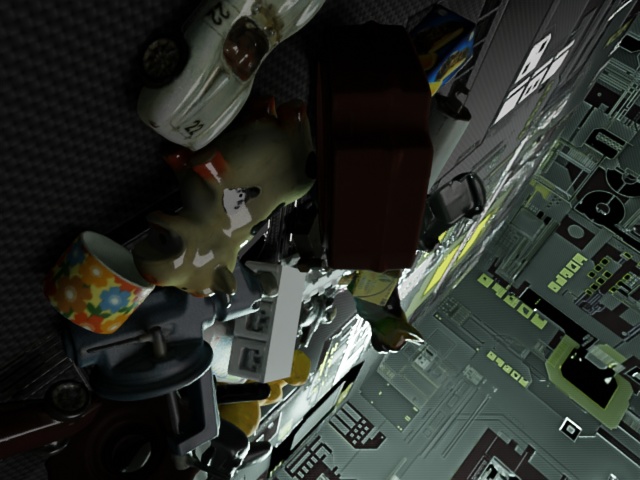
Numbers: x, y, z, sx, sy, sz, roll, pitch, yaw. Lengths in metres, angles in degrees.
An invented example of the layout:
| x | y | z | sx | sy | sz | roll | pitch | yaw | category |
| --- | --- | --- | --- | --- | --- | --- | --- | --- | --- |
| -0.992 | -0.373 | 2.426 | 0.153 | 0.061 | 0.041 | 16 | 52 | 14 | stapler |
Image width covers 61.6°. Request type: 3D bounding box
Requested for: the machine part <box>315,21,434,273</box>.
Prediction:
| x | y | z | sx | sy | sz | roll | pitch | yaw | category |
| --- | --- | --- | --- | --- | --- | --- | --- | --- | --- |
| 0.040 | -0.085 | 0.513 | 0.087 | 0.201 | 0.200 | -2 | 134 | -4 | machine part |

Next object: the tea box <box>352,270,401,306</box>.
| x | y | z | sx | sy | sz | roll | pitch | yaw | category |
| --- | --- | --- | --- | --- | --- | --- | --- | --- | --- |
| 0.118 | 0.024 | 1.000 | 0.098 | 0.068 | 0.170 | 107 | 2 | -48 | tea box |

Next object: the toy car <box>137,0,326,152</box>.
| x | y | z | sx | sy | sz | roll | pitch | yaw | category |
| --- | --- | --- | --- | --- | --- | --- | --- | --- | --- |
| -0.056 | -0.156 | 0.391 | 0.201 | 0.056 | 0.073 | -50 | 161 | 2 | toy car |

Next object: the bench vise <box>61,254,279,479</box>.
| x | y | z | sx | sy | sz | roll | pitch | yaw | category |
| --- | --- | --- | --- | --- | --- | --- | --- | --- | --- |
| -0.139 | 0.122 | 0.563 | 0.223 | 0.129 | 0.240 | -20 | 112 | -43 | bench vise |

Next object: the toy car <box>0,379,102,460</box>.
| x | y | z | sx | sy | sz | roll | pitch | yaw | category |
| --- | --- | --- | --- | --- | --- | --- | --- | --- | --- |
| -0.288 | 0.165 | 0.446 | 0.202 | 0.053 | 0.089 | -9 | 144 | -46 | toy car |

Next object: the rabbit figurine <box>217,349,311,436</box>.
| x | y | z | sx | sy | sz | roll | pitch | yaw | category |
| --- | --- | --- | --- | --- | --- | --- | --- | --- | --- |
| -0.121 | 0.249 | 0.896 | 0.162 | 0.121 | 0.173 | -30 | -152 | 44 | rabbit figurine |

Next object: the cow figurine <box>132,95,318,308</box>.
| x | y | z | sx | sy | sz | roll | pitch | yaw | category |
| --- | --- | --- | --- | --- | --- | --- | --- | --- | --- |
| -0.080 | -0.030 | 0.473 | 0.195 | 0.086 | 0.127 | -42 | 127 | -29 | cow figurine |

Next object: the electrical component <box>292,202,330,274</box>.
| x | y | z | sx | sy | sz | roll | pitch | yaw | category |
| --- | --- | --- | --- | --- | --- | --- | --- | --- | --- |
| -0.002 | -0.002 | 0.745 | 0.102 | 0.045 | 0.078 | -64 | 152 | -45 | electrical component |

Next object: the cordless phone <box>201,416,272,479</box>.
| x | y | z | sx | sy | sz | roll | pitch | yaw | category |
| --- | --- | --- | --- | --- | --- | --- | --- | --- | --- |
| -0.130 | 0.307 | 0.783 | 0.184 | 0.089 | 0.146 | 6 | 127 | -43 | cordless phone |

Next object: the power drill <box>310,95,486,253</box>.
| x | y | z | sx | sy | sz | roll | pitch | yaw | category |
| --- | --- | --- | --- | --- | --- | --- | --- | --- | --- |
| 0.111 | -0.090 | 0.682 | 0.232 | 0.207 | 0.085 | -38 | 140 | -5 | power drill |

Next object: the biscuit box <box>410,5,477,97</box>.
| x | y | z | sx | sy | sz | roll | pitch | yaw | category |
| --- | --- | --- | --- | --- | --- | --- | --- | --- | --- |
| 0.108 | -0.197 | 0.671 | 0.202 | 0.063 | 0.059 | -47 | 159 | -9 | biscuit box |

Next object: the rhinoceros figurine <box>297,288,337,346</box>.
| x | y | z | sx | sy | sz | roll | pitch | yaw | category |
| --- | --- | --- | --- | --- | --- | --- | --- | --- | --- |
| -0.027 | 0.126 | 0.972 | 0.112 | 0.073 | 0.190 | -59 | 160 | -8 | rhinoceros figurine |

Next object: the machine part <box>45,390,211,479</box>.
| x | y | z | sx | sy | sz | roll | pitch | yaw | category |
| --- | --- | --- | --- | --- | --- | --- | --- | --- | --- |
| -0.216 | 0.243 | 0.614 | 0.179 | 0.179 | 0.056 | -39 | 156 | -29 | machine part |

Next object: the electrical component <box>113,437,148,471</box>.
| x | y | z | sx | sy | sz | roll | pitch | yaw | category |
| --- | --- | --- | --- | --- | --- | --- | --- | --- | --- |
| -0.284 | 0.305 | 0.741 | 0.115 | 0.058 | 0.134 | -29 | 152 | -51 | electrical component |

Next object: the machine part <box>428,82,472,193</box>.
| x | y | z | sx | sy | sz | roll | pitch | yaw | category |
| --- | --- | --- | --- | --- | --- | --- | --- | --- | --- |
| 0.178 | -0.150 | 0.894 | 0.079 | 0.079 | 0.243 | -29 | 151 | -46 | machine part |

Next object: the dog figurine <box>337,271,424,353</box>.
| x | y | z | sx | sy | sz | roll | pitch | yaw | category |
| --- | --- | --- | --- | --- | --- | --- | --- | --- | --- |
| 0.141 | 0.120 | 1.099 | 0.191 | 0.219 | 0.108 | -46 | 164 | -9 | dog figurine |

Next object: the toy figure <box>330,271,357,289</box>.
| x | y | z | sx | sy | sz | roll | pitch | yaw | category |
| --- | --- | --- | --- | --- | --- | --- | --- | --- | --- |
| 0.040 | 0.048 | 0.992 | 0.064 | 0.058 | 0.154 | 1 | 144 | -11 | toy figure |
